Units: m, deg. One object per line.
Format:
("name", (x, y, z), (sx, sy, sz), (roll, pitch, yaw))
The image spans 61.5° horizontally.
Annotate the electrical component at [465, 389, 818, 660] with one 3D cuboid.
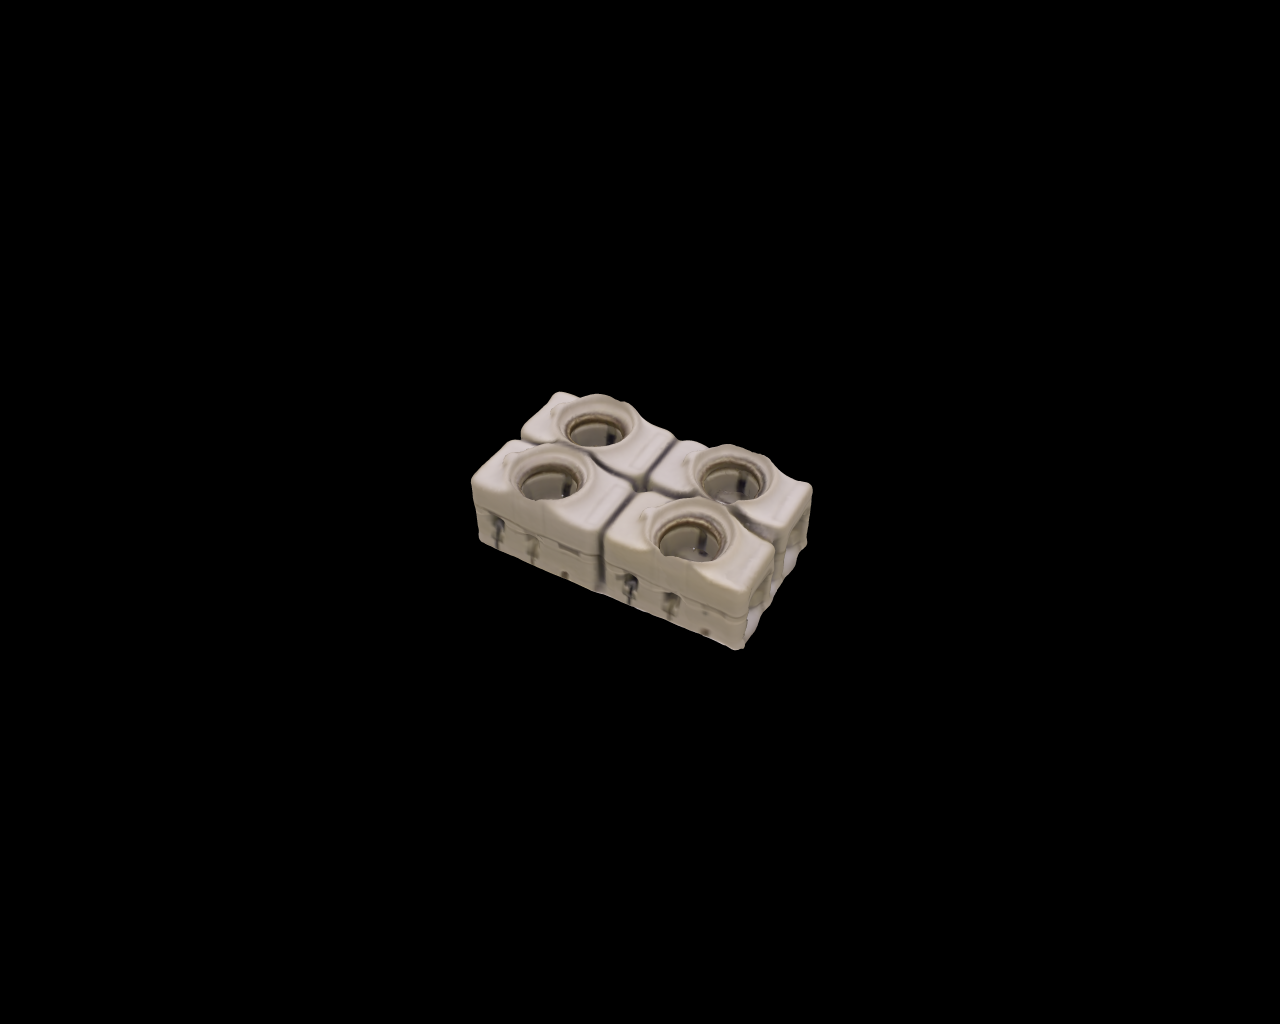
("electrical component", (0.001, -0.003, 0.650), (0.186, 0.060, 0.106), (22, 49, 21))
